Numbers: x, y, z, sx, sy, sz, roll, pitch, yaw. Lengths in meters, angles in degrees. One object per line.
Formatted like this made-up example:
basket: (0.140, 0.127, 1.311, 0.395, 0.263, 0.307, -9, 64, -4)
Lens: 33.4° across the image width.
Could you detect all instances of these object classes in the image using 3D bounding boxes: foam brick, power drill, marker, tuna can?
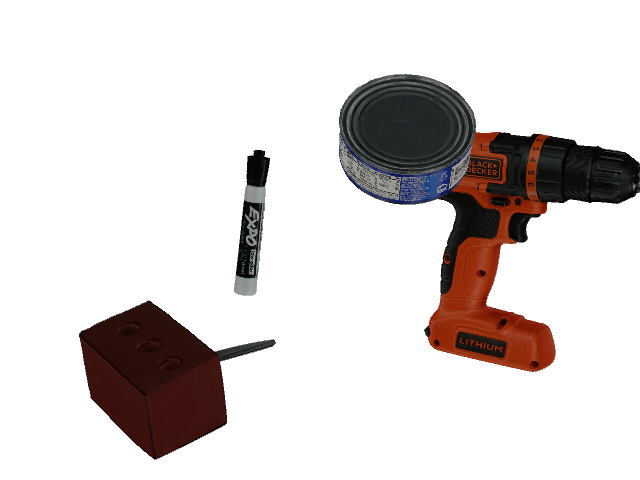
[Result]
foam brick: (-0.100, 0.082, 0.636, 0.052, 0.051, 0.078, -25, 38, -33)
power drill: (0.159, 0.006, 0.859, 0.185, 0.188, 0.057, 11, 16, 29)
marker: (-0.057, -0.014, 0.881, 0.020, 0.121, 0.020, 6, 13, -2)
tuna can: (0.054, -0.064, 0.678, 0.086, 0.086, 0.034, 0, -38, -1)

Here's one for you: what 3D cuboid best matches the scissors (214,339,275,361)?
scissors: (-0.129, 0.141, 1.159, 0.201, 0.016, 0.096, -3, 27, -22)
